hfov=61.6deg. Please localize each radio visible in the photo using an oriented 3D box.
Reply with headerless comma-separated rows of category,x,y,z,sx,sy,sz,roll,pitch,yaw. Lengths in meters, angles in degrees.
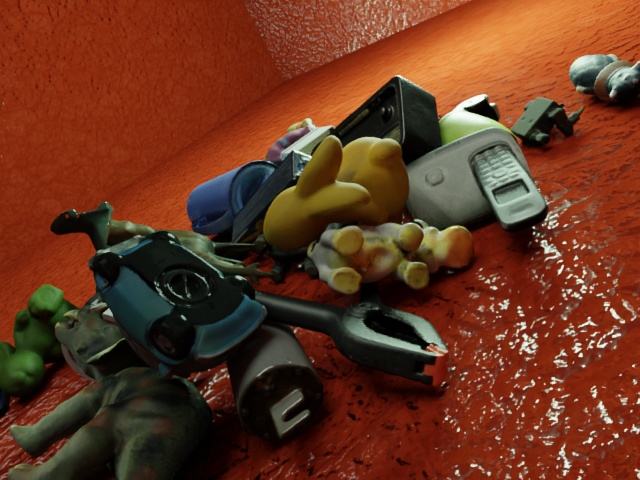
radio,0.070,-0.124,0.782,0.229,0.073,0.131,-31,48,48

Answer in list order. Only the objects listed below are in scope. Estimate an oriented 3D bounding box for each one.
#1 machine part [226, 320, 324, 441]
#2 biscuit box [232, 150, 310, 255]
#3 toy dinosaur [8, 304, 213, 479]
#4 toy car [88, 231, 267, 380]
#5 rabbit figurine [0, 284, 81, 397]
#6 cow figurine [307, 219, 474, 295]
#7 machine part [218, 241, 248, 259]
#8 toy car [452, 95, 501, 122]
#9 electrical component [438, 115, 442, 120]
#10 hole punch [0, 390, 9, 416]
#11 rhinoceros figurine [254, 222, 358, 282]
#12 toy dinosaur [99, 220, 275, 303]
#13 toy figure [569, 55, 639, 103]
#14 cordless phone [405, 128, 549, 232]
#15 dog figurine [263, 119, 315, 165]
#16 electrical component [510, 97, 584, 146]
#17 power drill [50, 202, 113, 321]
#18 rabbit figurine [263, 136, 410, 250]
machine part,-0.055,0.118,0.533,0.079,0.079,0.243,-31,22,-6
biscuit box,-0.067,-0.053,0.840,0.202,0.059,0.063,-41,39,43
toy dinosaur,-0.170,0.177,0.505,0.192,0.131,0.405,-39,29,-22
toy car,-0.139,0.070,0.497,0.109,0.162,0.102,-36,-27,-54
rabbit figurine,-0.482,0.179,0.893,0.159,0.121,0.170,-20,37,33
cow figurine,0.075,0.014,0.577,0.167,0.068,0.098,-3,5,-18
machine part,-0.193,0.040,0.945,0.139,0.039,0.084,-30,29,-8
toy car,0.202,-0.149,0.816,0.202,0.073,0.056,-38,21,-21
electrical component,0.139,-0.145,0.898,0.115,0.058,0.134,-39,14,-29
hole punch,-0.576,0.260,0.863,0.142,0.092,0.116,-41,20,-19
rhinoceros figurine,-0.002,-0.002,0.759,0.190,0.073,0.112,-17,14,34
toy dinosaur,-0.187,0.031,0.722,0.198,0.105,0.472,4,1,-20
toy figure,0.410,-0.228,0.757,0.058,0.064,0.155,8,26,-8
cordless phone,0.173,-0.043,0.608,0.147,0.088,0.184,-23,26,15
dog figurine,-0.089,-0.169,1.197,0.219,0.108,0.192,-29,22,8
electrical component,0.319,-0.167,0.759,0.078,0.045,0.102,-56,16,9
power drill,-0.379,0.042,0.933,0.232,0.207,0.086,-28,-14,-49
rabbit figurine,0.017,-0.042,0.618,0.173,0.122,0.162,-26,-9,-15
